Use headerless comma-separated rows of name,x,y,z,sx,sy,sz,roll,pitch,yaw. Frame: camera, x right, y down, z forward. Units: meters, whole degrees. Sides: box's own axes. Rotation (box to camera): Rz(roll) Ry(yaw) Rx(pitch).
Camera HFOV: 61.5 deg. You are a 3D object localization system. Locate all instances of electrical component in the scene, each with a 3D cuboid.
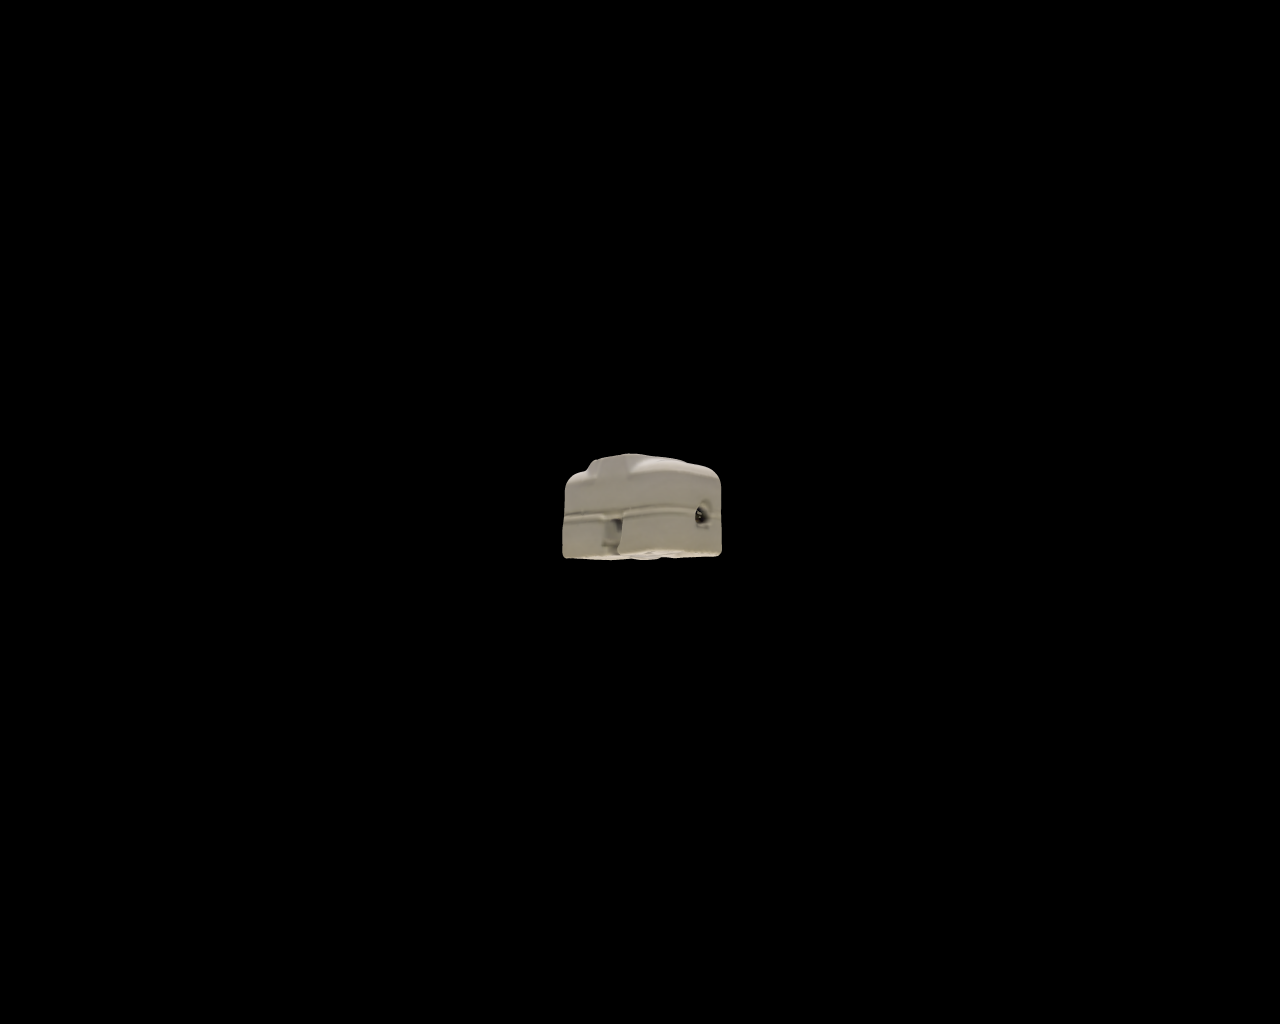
electrical component,0.001,-0.003,0.650,0.095,0.059,0.054,-5,-8,40
